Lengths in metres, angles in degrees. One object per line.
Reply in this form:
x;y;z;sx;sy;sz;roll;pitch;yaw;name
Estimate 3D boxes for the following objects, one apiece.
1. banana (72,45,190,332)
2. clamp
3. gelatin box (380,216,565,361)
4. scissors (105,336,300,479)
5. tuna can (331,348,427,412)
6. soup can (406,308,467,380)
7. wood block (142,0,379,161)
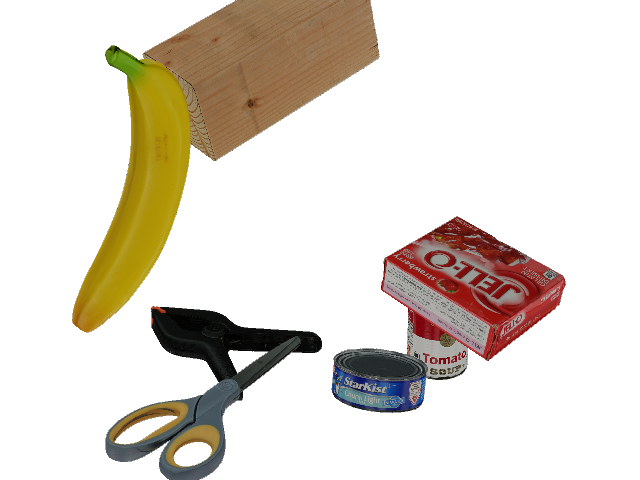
-0.116;-0.033;0.664;0.069;0.198;0.037;-9;35;-35;banana
-0.125;0.123;1.259;0.210;0.036;0.164;14;24;25;clamp
0.094;0.027;0.664;0.089;0.030;0.073;33;44;33;gelatin box
-0.067;0.129;0.819;0.201;0.016;0.096;-20;35;-34;scissors
0.053;0.127;0.968;0.086;0.034;0.086;5;11;-1;tuna can
0.127;0.090;1.154;0.068;0.102;0.068;-1;25;0;soup can
-0.053;-0.178;1.031;0.205;0.091;0.090;-35;46;-21;wood block
